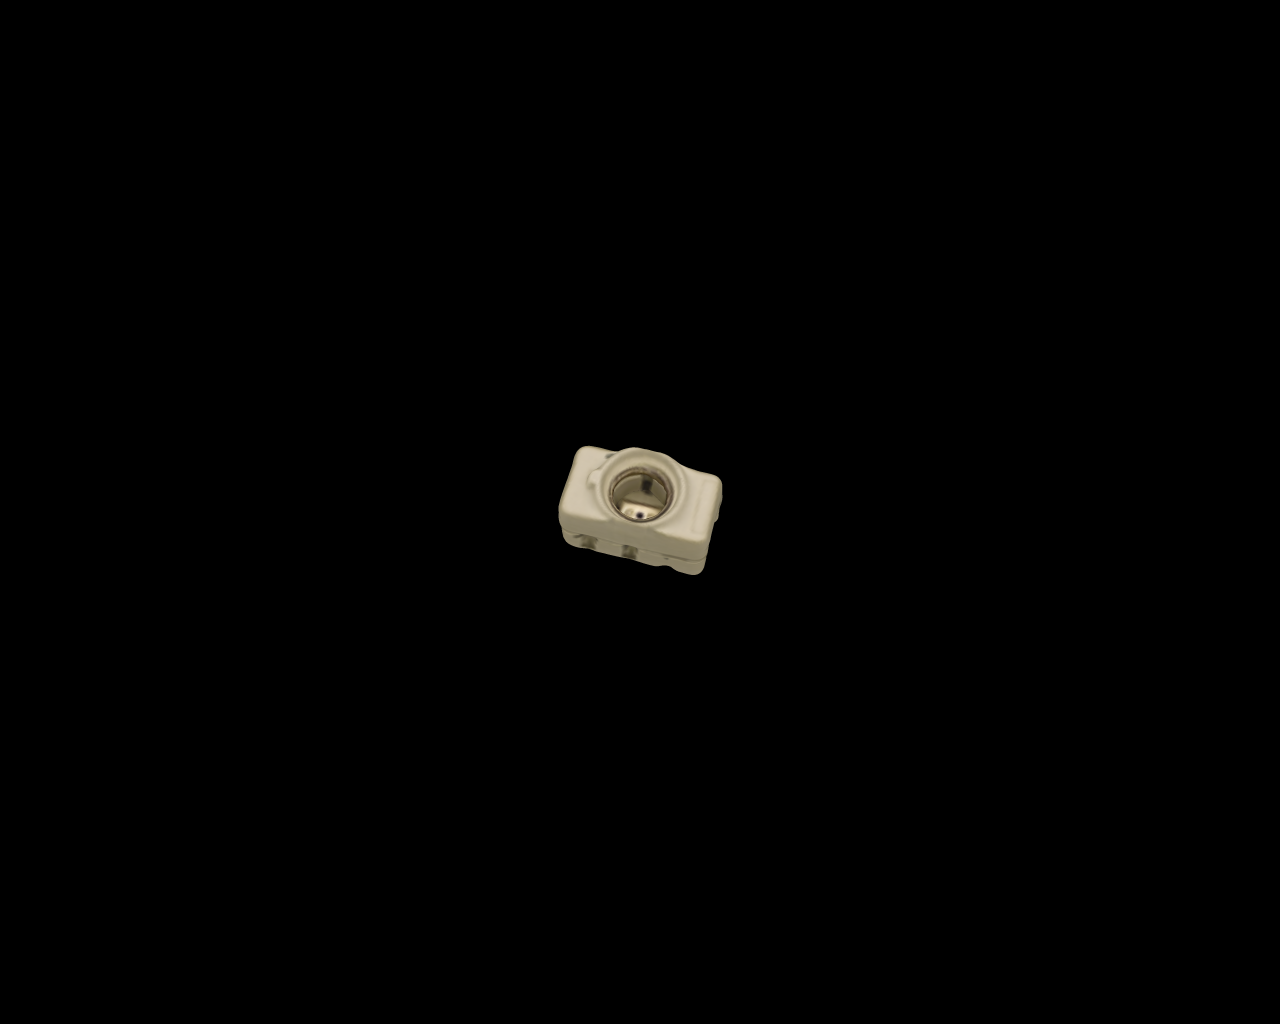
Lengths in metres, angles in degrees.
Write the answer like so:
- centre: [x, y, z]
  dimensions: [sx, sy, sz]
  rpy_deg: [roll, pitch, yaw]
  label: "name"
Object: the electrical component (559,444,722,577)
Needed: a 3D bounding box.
- centre: [0.001, -0.003, 0.650]
  dimensions: [0.089, 0.050, 0.055]
  rpy_deg: [14, -26, 7]
  label: "electrical component"
